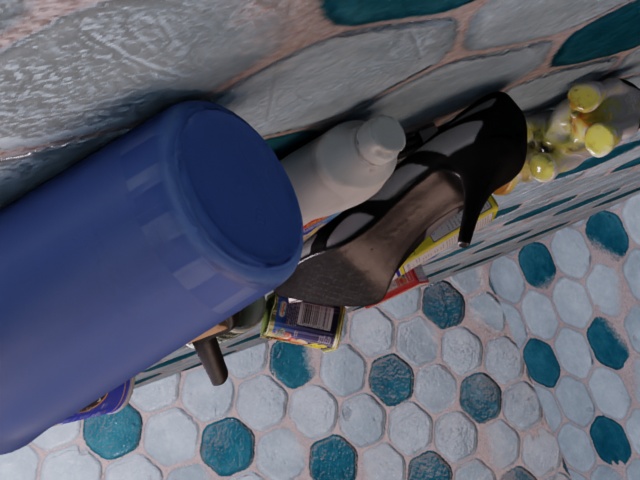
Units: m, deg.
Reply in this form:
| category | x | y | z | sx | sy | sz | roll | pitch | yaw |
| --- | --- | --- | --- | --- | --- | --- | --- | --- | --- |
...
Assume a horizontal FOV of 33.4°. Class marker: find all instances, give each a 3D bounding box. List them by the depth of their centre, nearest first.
| category | x | y | z | sx | sy | sz | roll | pitch | yaw |
| --- | --- | --- | --- | --- | --- | --- | --- | --- | --- |
| marker | 0.042 | -0.064 | 0.880 | 0.121 | 0.020 | 0.020 | -22 | 173 | 4 |

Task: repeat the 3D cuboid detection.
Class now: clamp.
| category | x | y | z | sx | sy | sz | roll | pitch | yaw |
| --- | --- | --- | --- | --- | --- | --- | --- | --- | --- |
| clamp | -0.156 | 0.084 | 1.179 | 0.164 | 0.036 | 0.210 | 22 | 143 | -6 |

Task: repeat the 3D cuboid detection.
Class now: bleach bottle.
| category | x | y | z | sx | sy | sz | roll | pitch | yaw |
| --- | --- | --- | --- | --- | --- | --- | --- | --- | --- |
| bleach bottle | -0.029 | -0.024 | 0.794 | 0.102 | 0.068 | 0.251 | -21 | 173 | -40 |

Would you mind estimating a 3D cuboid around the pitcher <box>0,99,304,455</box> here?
| category | x | y | z | sx | sy | sz | roll | pitch | yaw |
| --- | --- | --- | --- | --- | --- | --- | --- | --- | --- |
| pitcher | -0.126 | 0.019 | 0.613 | 0.243 | 0.149 | 0.144 | -29 | 137 | 30 |

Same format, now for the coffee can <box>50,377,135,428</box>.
| category | x | y | z | sx | sy | sz | roll | pitch | yaw |
| --- | --- | --- | --- | --- | --- | --- | --- | --- | --- |
| coffee can | -0.289 | 0.152 | 1.166 | 0.103 | 0.103 | 0.140 | -27 | 167 | 38 |

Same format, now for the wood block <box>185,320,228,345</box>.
| category | x | y | z | sx | sy | sz | roll | pitch | yaw |
| --- | --- | --- | --- | --- | --- | --- | --- | --- | --- |
| wood block | -0.194 | 0.072 | 0.930 | 0.206 | 0.090 | 0.091 | -21 | 174 | -2 |

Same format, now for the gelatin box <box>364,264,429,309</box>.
| category | x | y | z | sx | sy | sz | roll | pitch | yaw |
| --- | --- | --- | --- | --- | --- | --- | --- | --- | --- |
| gelatin box | 0.090 | 0.054 | 1.302 | 0.073 | 0.030 | 0.089 | -25 | 174 | 12 |

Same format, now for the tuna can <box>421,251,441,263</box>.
| category | x | y | z | sx | sy | sz | roll | pitch | yaw |
| --- | --- | --- | --- | --- | --- | --- | --- | --- | --- |
| tuna can | 0.094 | -0.016 | 1.132 | 0.033 | 0.086 | 0.086 | -16 | 172 | -45 |

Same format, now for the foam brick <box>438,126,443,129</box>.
| category | x | y | z | sx | sy | sz | roll | pitch | yaw |
| --- | --- | --- | --- | --- | --- | --- | --- | --- | --- |
| foam brick | 0.127 | -0.075 | 0.910 | 0.078 | 0.051 | 0.053 | -23 | 173 | 16 |

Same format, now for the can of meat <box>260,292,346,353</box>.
| category | x | y | z | sx | sy | sz | roll | pitch | yaw |
| --- | --- | --- | --- | --- | --- | --- | --- | --- | --- |
| can of meat | -0.022 | 0.095 | 1.246 | 0.084 | 0.057 | 0.102 | 12 | 170 | -8 |

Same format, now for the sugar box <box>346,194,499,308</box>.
| category | x | y | z | sx | sy | sz | roll | pitch | yaw |
| --- | --- | --- | --- | --- | --- | --- | --- | --- | --- |
| sugar box | 0.087 | 0.003 | 1.042 | 0.176 | 0.048 | 0.093 | -29 | 171 | 2 |

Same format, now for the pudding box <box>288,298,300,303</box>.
| category | x | y | z | sx | sy | sz | roll | pitch | yaw |
| --- | --- | --- | --- | --- | --- | --- | --- | --- | --- |
| pudding box | 0.005 | -0.002 | 0.954 | 0.114 | 0.090 | 0.039 | -26 | 171 | 37 |
